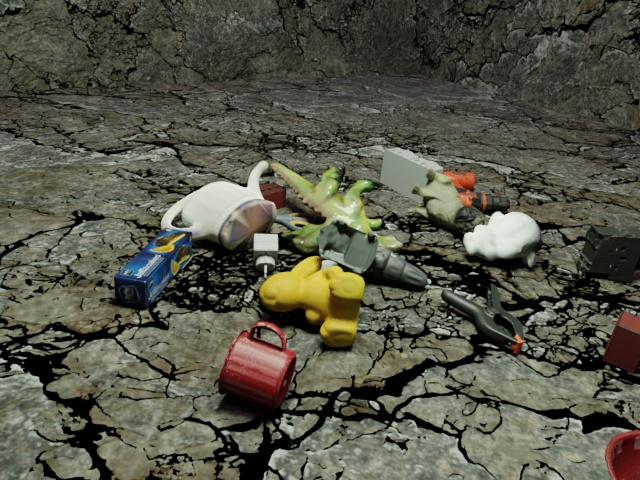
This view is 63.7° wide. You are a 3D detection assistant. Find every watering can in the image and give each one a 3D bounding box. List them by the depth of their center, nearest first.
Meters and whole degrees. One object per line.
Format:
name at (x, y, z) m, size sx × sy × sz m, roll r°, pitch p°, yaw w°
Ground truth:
watering can at (-0.187, -0.085, 1.167) m, size 0.226 × 0.101 × 0.353 m, roll 25°, pitch 45°, yaw 34°

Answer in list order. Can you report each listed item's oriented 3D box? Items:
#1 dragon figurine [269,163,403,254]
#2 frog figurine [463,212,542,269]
dragon figurine at (0.004, -0.059, 1.178) m, size 0.412 × 0.119 × 0.247 m, roll 21°, pitch 38°, yaw 19°
frog figurine at (0.402, -0.010, 1.149) m, size 0.159 × 0.120 × 0.141 m, roll 14°, pitch 45°, yaw -8°
